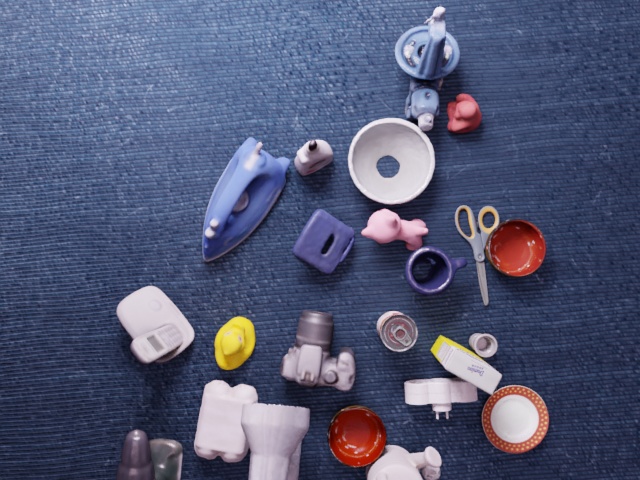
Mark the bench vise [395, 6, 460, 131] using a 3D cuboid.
[{"bbox_3d":[0.212,-0.318,1.057,0.121,0.219,0.207,-17,87,0],"label":"bench vise"}]

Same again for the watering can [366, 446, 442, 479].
[{"bbox_3d":[0.141,0.440,1.027,0.101,0.194,0.173,25,87,2],"label":"watering can"}]

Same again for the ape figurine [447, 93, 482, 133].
[{"bbox_3d":[0.282,-0.247,1.116,0.076,0.092,0.078,36,88,3],"label":"ape figurine"}]

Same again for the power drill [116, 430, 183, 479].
[{"bbox_3d":[-0.310,0.432,1.026,0.075,0.208,0.230,3,87,1],"label":"power drill"}]

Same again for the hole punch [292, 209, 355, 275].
[{"bbox_3d":[0.010,0.004,1.105,0.101,0.091,0.109,30,88,2],"label":"hole punch"}]

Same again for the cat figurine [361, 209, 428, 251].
[{"bbox_3d":[0.144,-0.022,1.092,0.127,0.117,0.067,9,87,1],"label":"cat figurine"}]

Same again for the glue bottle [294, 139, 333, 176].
[{"bbox_3d":[-0.013,-0.162,1.074,0.078,0.173,0.037,-31,86,-1],"label":"glue bottle"}]

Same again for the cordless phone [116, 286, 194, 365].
[{"bbox_3d":[-0.318,0.161,1.053,0.094,0.185,0.147,-43,87,-2],"label":"cordless phone"}]

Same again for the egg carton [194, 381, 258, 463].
[{"bbox_3d":[-0.179,0.348,1.098,0.107,0.069,0.150,9,87,1],"label":"egg carton"}]

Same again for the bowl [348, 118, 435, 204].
[{"bbox_3d":[0.137,-0.148,1.120,0.167,0.074,0.167,0,87,1],"label":"bowl"}]

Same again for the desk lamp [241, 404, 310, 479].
[{"bbox_3d":[-0.080,0.375,1.024,0.118,0.213,0.203,4,87,1],"label":"desk lamp"}]

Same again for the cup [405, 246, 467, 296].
[{"bbox_3d":[0.216,0.056,1.098,0.117,0.095,0.092,-15,87,0],"label":"cup"}]

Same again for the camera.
[{"bbox_3d":[0.002,0.208,1.089,0.143,0.101,0.137,8,87,1],"label":"camera"}]

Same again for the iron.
[{"bbox_3d":[-0.163,-0.072,1.086,0.118,0.141,0.258,30,88,2],"label":"iron"}]

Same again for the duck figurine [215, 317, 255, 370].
[{"bbox_3d":[-0.168,0.202,1.098,0.077,0.086,0.105,23,87,2],"label":"duck figurine"}]
